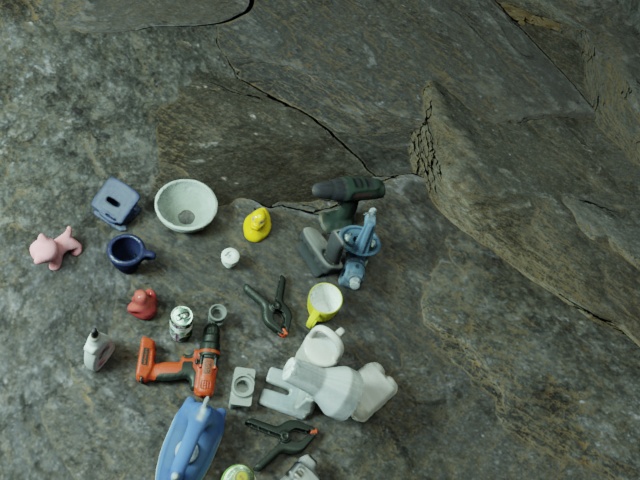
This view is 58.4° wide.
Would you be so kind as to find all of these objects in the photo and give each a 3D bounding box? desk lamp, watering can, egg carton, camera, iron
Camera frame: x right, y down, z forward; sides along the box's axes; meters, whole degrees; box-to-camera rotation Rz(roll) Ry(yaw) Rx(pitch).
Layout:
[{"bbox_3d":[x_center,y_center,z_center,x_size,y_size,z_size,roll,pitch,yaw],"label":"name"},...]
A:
[{"bbox_3d":[-0.022,0.345,1.324,0.203,0.213,0.118,19,57,-3],"label":"desk lamp"},{"bbox_3d":[0.002,0.272,1.386,0.101,0.194,0.173,24,57,0],"label":"watering can"},{"bbox_3d":[0.116,0.377,1.429,0.150,0.069,0.107,-35,73,-29],"label":"egg carton"},{"bbox_3d":[-0.030,0.566,1.257,0.136,0.100,0.143,40,58,10],"label":"camera"},{"bbox_3d":[-0.287,0.461,1.226,0.118,0.141,0.258,20,57,-2],"label":"iron"}]

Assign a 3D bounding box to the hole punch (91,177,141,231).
[{"bbox_3d":[-0.539,-0.095,1.520,0.108,0.091,0.101,32,57,5],"label":"hole punch"}]

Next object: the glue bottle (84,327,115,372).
[{"bbox_3d":[-0.499,0.235,1.284,0.037,0.173,0.078,27,57,2],"label":"glue bottle"}]

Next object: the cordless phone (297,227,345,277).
[{"bbox_3d":[0.014,0.006,1.554,0.094,0.185,0.147,-29,71,-28],"label":"cordless phone"}]

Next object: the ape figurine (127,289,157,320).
[{"bbox_3d":[-0.434,0.151,1.401,0.078,0.092,0.076,-22,68,-25],"label":"ape figurine"}]

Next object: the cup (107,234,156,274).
[{"bbox_3d":[-0.474,0.046,1.451,0.118,0.095,0.091,9,58,-10],"label":"cup"}]

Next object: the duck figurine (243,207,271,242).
[{"bbox_3d":[-0.171,-0.056,1.599,0.077,0.086,0.104,22,57,-1],"label":"duck figurine"}]

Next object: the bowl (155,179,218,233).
[{"bbox_3d":[-0.366,-0.080,1.568,0.167,0.074,0.167,7,58,-11],"label":"bowl"}]

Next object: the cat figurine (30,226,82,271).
[{"bbox_3d":[-0.655,0.016,1.406,0.067,0.117,0.128,37,58,9],"label":"cat figurine"}]

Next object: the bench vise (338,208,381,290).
[{"bbox_3d":[0.121,0.025,1.551,0.122,0.219,0.207,-3,61,-17],"label":"bench vise"}]

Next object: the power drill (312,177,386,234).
[{"bbox_3d":[0.065,-0.105,1.620,0.230,0.208,0.075,-13,64,-22],"label":"power drill"}]
